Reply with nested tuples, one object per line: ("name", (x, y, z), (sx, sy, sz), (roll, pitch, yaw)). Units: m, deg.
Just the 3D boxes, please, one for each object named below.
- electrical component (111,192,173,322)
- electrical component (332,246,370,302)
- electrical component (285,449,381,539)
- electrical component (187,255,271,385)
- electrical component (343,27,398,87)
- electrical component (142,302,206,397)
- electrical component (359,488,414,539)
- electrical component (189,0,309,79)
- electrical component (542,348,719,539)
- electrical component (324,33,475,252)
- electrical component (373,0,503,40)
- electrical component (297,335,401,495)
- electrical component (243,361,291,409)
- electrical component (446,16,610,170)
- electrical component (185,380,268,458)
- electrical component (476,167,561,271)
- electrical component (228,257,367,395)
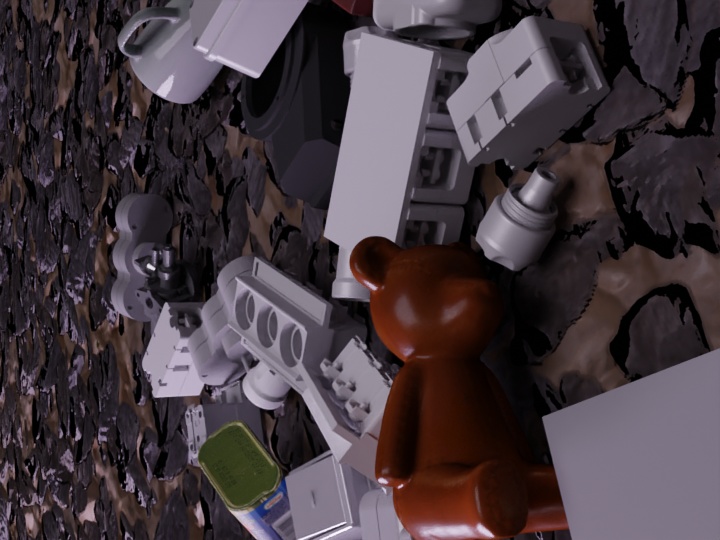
("electrical component", (-0.229, -0.013, 1.156), (0.074, 0.052, 0.138), (11, 98, 56))
("electrical component", (0.000, 0.000, 0.823), (0.040, 0.040, 0.046), (-4, 80, 56))
("electrical component", (-0.009, 0.168, 0.812), (0.096, 0.061, 0.061), (-38, 58, 50))
("electrical component", (-0.108, 0.059, 0.972), (0.138, 0.052, 0.073), (-60, 43, 36))
("electrical component", (0.009, -0.149, 0.809), (0.043, 0.043, 0.062), (-6, 86, 56))
("electrical component", (-0.172, 0.079, 1.064), (0.050, 0.056, 0.089), (59, 135, 38))
("electrical component", (0.041, 0.196, 0.742), (0.059, 0.054, 0.095), (-24, 69, 54))
("electrical component", (-0.084, -0.220, 0.848), (0.113, 0.057, 0.078), (-51, 34, 31))
("electrical component", (0.173, 0.095, 0.538), (0.150, 0.062, 0.089), (-34, 61, 51))
("electrical component", (0.036, -0.081, 0.750), (0.089, 0.062, 0.150), (31, 115, 52))
("electrical component", (0.052, -0.192, 0.735), (0.095, 0.054, 0.059), (6, 95, 57))
("electrical component", (0.007, 0.097, 0.758), (0.063, 0.079, 0.121), (-52, 20, 3))
("electrical component", (-0.074, 0.092, 0.933), (0.046, 0.040, 0.040), (-53, 47, 33))
("electrical component", (0.100, -0.110, 0.664), (0.089, 0.050, 0.055), (-44, 54, 47))
("electrical component", (-0.124, 0.145, 0.984), (0.042, 0.064, 0.081), (-29, 65, 52))
("electrical component", (0.102, -0.034, 0.666), (0.043, 0.043, 0.062), (58, 133, 40))
("electrical component", (-0.051, 0.045, 0.876), (0.121, 0.063, 0.078), (31, 114, 53))
